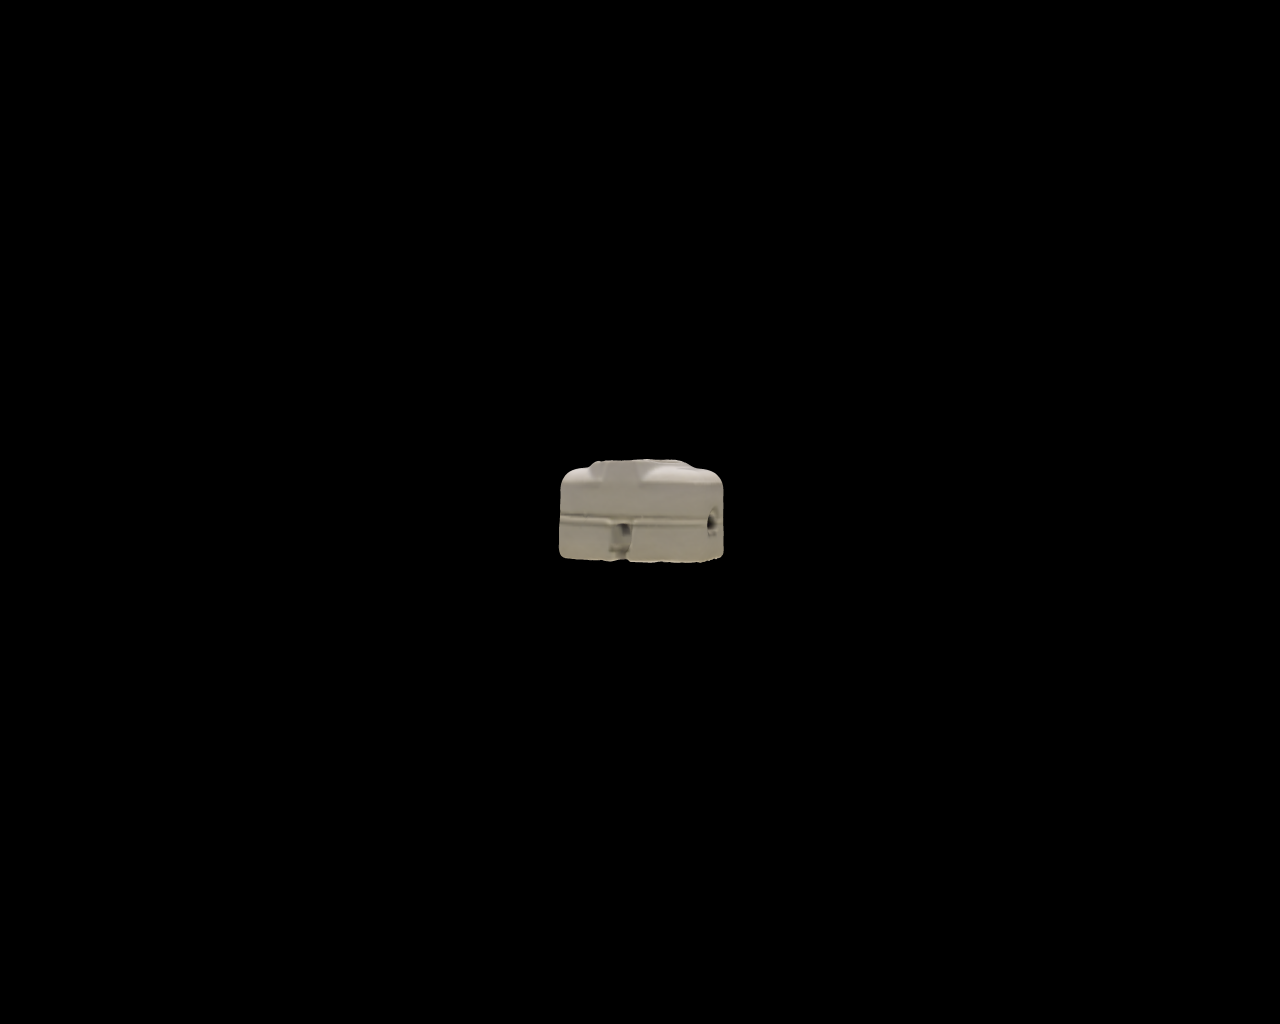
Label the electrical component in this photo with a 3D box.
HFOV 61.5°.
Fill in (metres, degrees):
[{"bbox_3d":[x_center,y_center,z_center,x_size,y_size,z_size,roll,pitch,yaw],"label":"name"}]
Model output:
[{"bbox_3d":[0.001,-0.003,0.650,0.095,0.059,0.054,2,4,27],"label":"electrical component"}]
